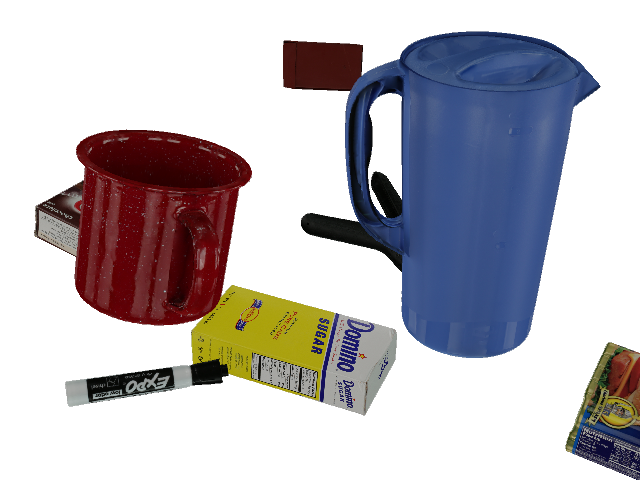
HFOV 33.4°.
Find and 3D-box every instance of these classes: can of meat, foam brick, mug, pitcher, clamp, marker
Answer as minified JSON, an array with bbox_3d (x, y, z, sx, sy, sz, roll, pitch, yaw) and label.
[{"bbox_3d":[0.239,0.130,0.795,0.084,0.057,0.102,20,42,20],"label":"can of meat"},{"bbox_3d":[0.002,-0.190,1.164,0.078,0.051,0.053,0,12,-16],"label":"foam brick"},{"bbox_3d":[-0.083,-0.002,0.569,0.093,0.081,0.117,-4,26,-33],"label":"mug"},{"bbox_3d":[0.112,-0.033,0.837,0.149,0.243,0.144,23,35,34],"label":"pitcher"},{"bbox_3d":[0.090,-0.001,1.256,0.210,0.036,0.164,38,42,26],"label":"clamp"},{"bbox_3d":[-0.129,0.106,0.801,0.121,0.020,0.020,-7,2,-12],"label":"marker"}]

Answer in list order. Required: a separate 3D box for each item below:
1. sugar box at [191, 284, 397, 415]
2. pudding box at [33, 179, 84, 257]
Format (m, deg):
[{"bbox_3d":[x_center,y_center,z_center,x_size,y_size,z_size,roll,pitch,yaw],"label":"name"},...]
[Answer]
[{"bbox_3d":[-0.024,0.100,1.007,0.176,0.048,0.093,12,32,17],"label":"sugar box"},{"bbox_3d":[-0.192,-0.013,0.985,0.114,0.039,0.089,22,31,19],"label":"pudding box"}]
